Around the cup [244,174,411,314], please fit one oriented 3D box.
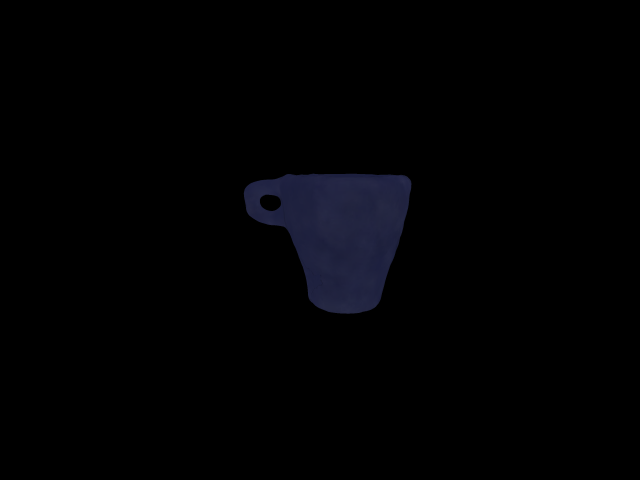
[{"bbox_3d":[0.004,0.001,0.400,0.117,0.095,0.092,1,7,9],"label":"cup"}]
